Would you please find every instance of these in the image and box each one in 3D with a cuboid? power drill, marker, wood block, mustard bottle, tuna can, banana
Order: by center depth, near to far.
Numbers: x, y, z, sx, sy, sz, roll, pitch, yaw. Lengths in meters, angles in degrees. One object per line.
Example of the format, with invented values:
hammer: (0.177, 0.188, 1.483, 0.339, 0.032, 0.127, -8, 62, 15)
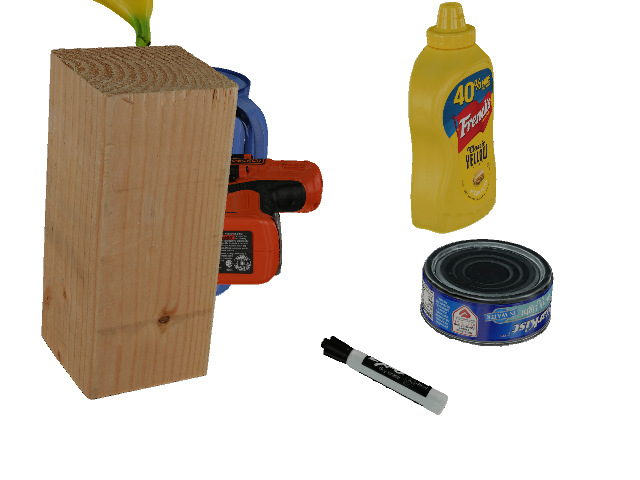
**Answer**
wood block: (-0.121, -0.013, 0.691, 0.090, 0.206, 0.090, -8, 30, -33)
tuna can: (0.109, 0.032, 0.699, 0.086, 0.034, 0.086, -1, 28, 0)
banana: (-0.202, -0.196, 0.803, 0.198, 0.069, 0.037, 16, -37, 19)
power drill: (-0.094, -0.025, 0.881, 0.184, 0.057, 0.187, -1, 22, 4)
mustard bottle: (0.114, -0.109, 0.923, 0.058, 0.192, 0.096, 17, 32, 39)
marker: (0.054, 0.116, 0.933, 0.121, 0.020, 0.020, 26, 8, 17)

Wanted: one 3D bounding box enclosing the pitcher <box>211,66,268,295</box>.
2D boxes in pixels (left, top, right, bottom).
pitcher: (-0.136, -0.059, 1.142, 0.145, 0.243, 0.149, -1, 22, -9)
